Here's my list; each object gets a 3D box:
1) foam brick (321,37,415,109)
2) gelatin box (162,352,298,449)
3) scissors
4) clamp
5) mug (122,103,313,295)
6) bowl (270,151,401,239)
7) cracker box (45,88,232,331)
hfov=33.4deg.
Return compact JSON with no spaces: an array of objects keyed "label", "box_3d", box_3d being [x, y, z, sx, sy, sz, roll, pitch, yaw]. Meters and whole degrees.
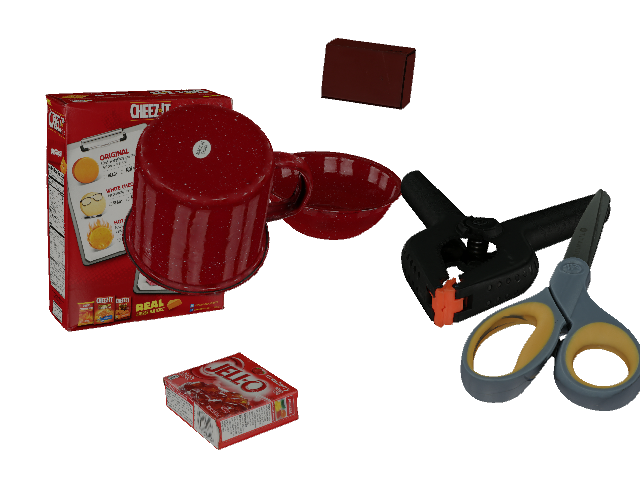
[{"label":"foam brick","box_3d":[0.044,-0.154,0.985,0.078,0.051,0.053,10,18,12]},{"label":"gelatin box","box_3d":[-0.071,0.123,0.835,0.073,0.030,0.089,-15,24,-31]},{"label":"scissors","box_3d":[0.148,0.029,0.567,0.096,0.016,0.201,19,40,34]},{"label":"clamp","box_3d":[0.106,-0.001,0.774,0.165,0.036,0.209,11,28,25]},{"label":"mug","box_3d":[-0.060,-0.029,0.648,0.117,0.093,0.082,-5,-37,-16]},{"label":"bowl","box_3d":[0.009,-0.045,1.200,0.162,0.055,0.162,5,27,-3]},{"label":"cracker box","box_3d":[-0.173,-0.033,1.012,0.163,0.214,0.072,-7,19,-31]}]
